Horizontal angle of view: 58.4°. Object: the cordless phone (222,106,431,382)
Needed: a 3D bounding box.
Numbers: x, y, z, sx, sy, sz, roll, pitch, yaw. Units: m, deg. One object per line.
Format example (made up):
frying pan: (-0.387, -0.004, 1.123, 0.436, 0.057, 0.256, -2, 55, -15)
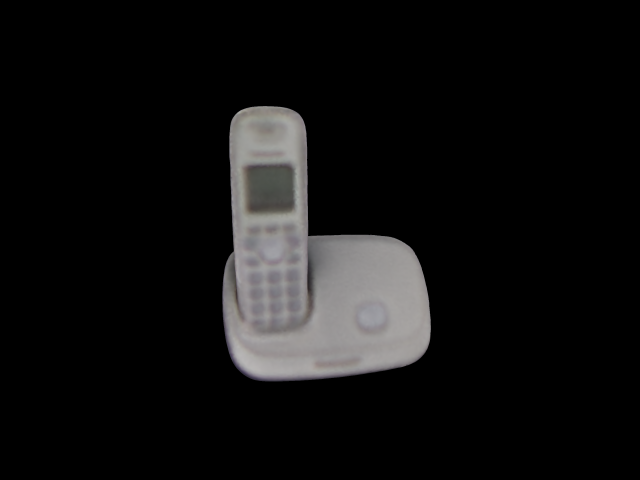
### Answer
cordless phone: (0.004, 0.001, 0.400, 0.148, 0.185, 0.094, -4, 20, -11)
